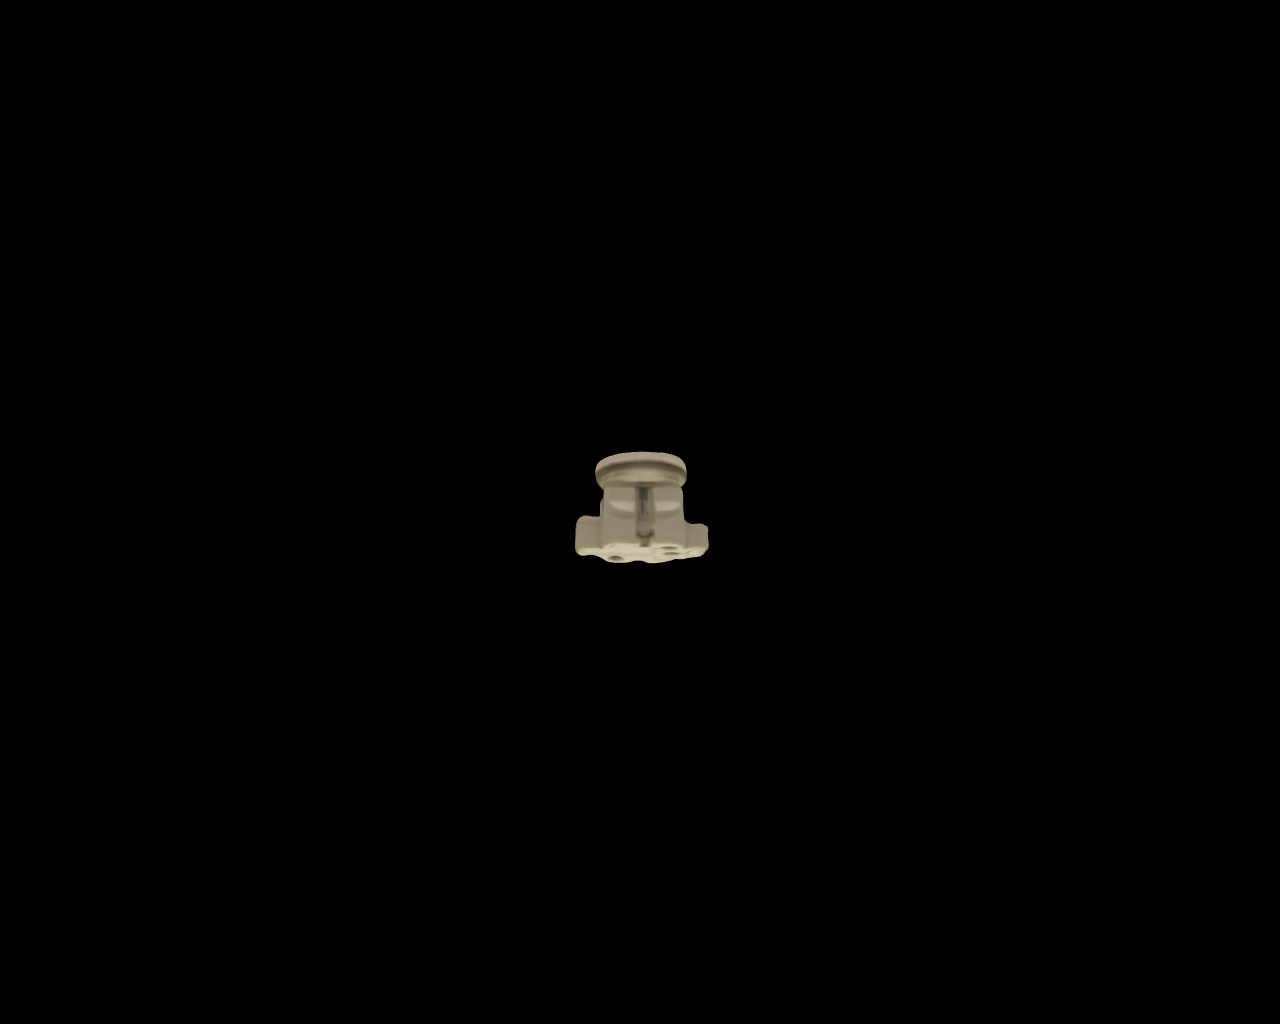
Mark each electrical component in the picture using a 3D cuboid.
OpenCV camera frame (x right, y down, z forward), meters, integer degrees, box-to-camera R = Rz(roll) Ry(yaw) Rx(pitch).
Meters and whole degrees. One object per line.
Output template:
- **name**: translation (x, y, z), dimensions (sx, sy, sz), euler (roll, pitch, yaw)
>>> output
- **electrical component**: translation (0.001, -0.003, 0.650), dimensions (0.078, 0.057, 0.058), euler (1, -15, -5)
